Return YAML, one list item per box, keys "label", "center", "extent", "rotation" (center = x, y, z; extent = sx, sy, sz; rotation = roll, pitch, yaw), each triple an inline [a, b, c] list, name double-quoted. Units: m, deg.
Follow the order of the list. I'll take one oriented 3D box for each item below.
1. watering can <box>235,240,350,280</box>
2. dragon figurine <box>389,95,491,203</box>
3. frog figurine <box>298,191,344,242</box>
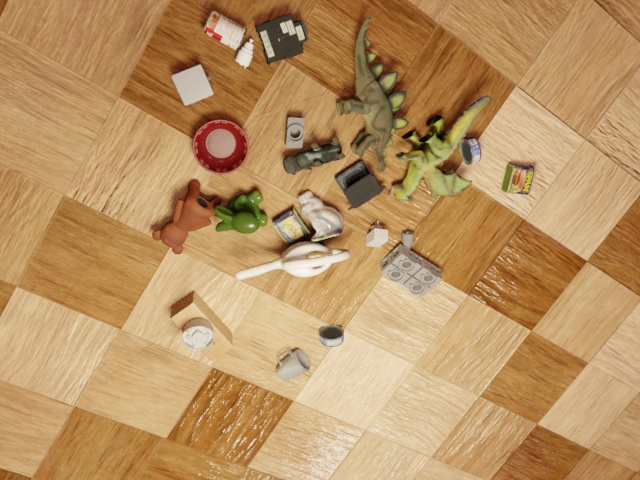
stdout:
- label: "watering can"
  center: [-0.083, 0.064, 1.581]
  extent: [0.348, 0.104, 0.225]
  rotation: [-9, 4, -6]
- label: "dragon figurine"
  center: [0.383, -0.247, 1.595]
  extent: [0.407, 0.239, 0.125]
  rotation: [-28, 25, 17]
- label: "frog figurine"
  center: [0.005, -0.081, 1.603]
  extent: [0.121, 0.160, 0.138]
  rotation: [-18, -5, 38]
